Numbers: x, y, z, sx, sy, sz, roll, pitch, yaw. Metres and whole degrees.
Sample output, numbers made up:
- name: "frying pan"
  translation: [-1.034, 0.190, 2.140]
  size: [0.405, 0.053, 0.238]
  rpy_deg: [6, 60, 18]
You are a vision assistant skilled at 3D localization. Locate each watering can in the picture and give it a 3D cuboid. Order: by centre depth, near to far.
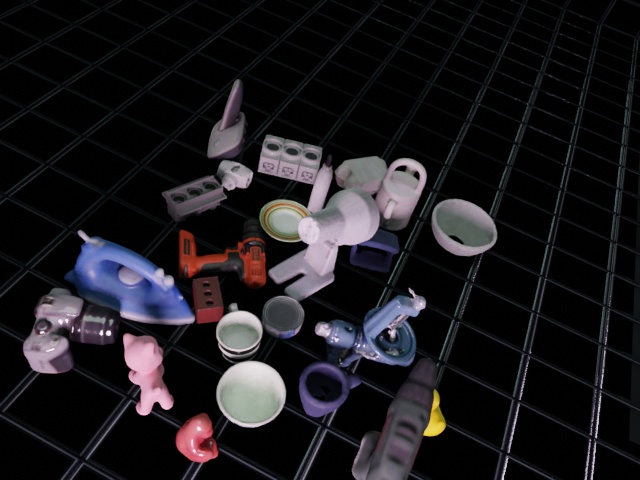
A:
- name: "watering can"
  translation: [0.195, -0.127, 1.387]
  size: [0.101, 0.194, 0.173]
  rpy_deg: [9, 49, -7]

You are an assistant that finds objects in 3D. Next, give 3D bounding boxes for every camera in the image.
- name: "camera"
  translation: [-0.440, 0.158, 1.031]
  size: [0.137, 0.101, 0.143]
  rpy_deg: [9, 49, -8]

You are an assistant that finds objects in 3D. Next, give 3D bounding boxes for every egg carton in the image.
- name: "egg carton"
  translation: [0.117, -0.160, 1.477]
  size: [0.151, 0.069, 0.107]
  rpy_deg: [-12, 55, -24]

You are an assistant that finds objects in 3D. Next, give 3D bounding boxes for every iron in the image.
- name: "iron"
  translation: [-0.355, 0.069, 1.103]
  size: [0.258, 0.141, 0.119]
  rpy_deg: [22, 48, 3]

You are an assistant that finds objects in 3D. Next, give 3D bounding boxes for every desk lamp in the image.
- name: "desk lamp"
  translation: [0.011, 0.004, 1.211]
  size: [0.204, 0.213, 0.117]
  rpy_deg: [-30, 63, -34]

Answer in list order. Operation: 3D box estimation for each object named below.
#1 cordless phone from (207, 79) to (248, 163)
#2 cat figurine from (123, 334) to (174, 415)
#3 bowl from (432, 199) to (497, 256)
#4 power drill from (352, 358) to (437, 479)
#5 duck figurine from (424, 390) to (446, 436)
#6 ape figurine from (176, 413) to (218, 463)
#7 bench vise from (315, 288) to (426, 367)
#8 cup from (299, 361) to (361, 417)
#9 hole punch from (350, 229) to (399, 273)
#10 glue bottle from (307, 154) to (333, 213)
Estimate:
- name: "cordless phone"
  translation: [-0.224, -0.292, 1.417]
  size: [0.094, 0.185, 0.147]
  rpy_deg: [5, 49, -11]
- name: "cat figurine"
  translation: [-0.301, 0.224, 1.002]
  size: [0.067, 0.118, 0.127]
  rpy_deg: [-15, 56, -25]
- name: "bowl"
  translation: [0.345, -0.018, 1.416]
  size: [0.167, 0.075, 0.167]
  rpy_deg: [8, 49, -9]
- name: "power drill"
  translation: [0.125, 0.333, 0.967]
  size: [0.075, 0.208, 0.230]
  rpy_deg: [24, 48, 5]
- name: "duck figurine"
  translation: [0.201, 0.314, 1.086]
  size: [0.078, 0.086, 0.104]
  rpy_deg: [-28, 62, -33]
- name: "ape figurine"
  translation: [-0.202, 0.325, 0.961]
  size: [0.076, 0.092, 0.078]
  rpy_deg: [13, 48, -4]
- name: "bench vise"
  translation: [0.105, 0.177, 1.086]
  size: [0.208, 0.220, 0.121]
  rpy_deg: [-7, 52, -20]
- name: "cup"
  translation: [0.012, 0.282, 1.055]
  size: [0.118, 0.095, 0.091]
  rpy_deg: [-6, 52, -20]
- name: "hole punch"
  translation: [0.125, 0.007, 1.323]
  size: [0.108, 0.091, 0.101]
  rpy_deg: [14, 48, -4]
- name: "glue bottle"
  translation: [0.007, -0.137, 1.357]
  size: [0.037, 0.173, 0.078]
  rpy_deg: [18, 48, 0]
